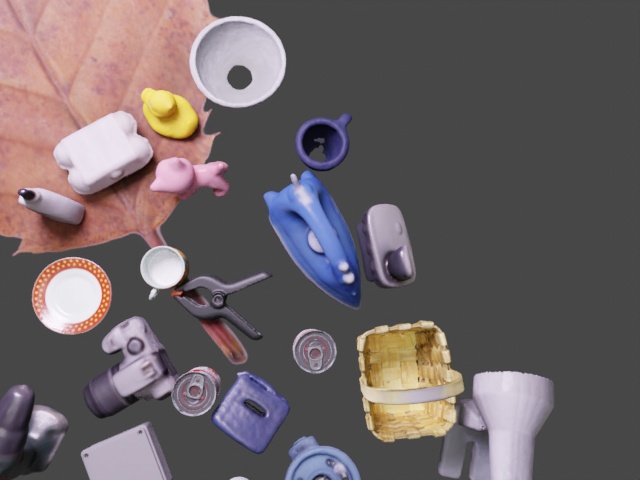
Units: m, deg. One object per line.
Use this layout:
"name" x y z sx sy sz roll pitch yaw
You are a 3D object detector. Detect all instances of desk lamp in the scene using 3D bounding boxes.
"desk lamp" 0.281 0.305 0.911 0.118 0.213 0.203 11 82 -3

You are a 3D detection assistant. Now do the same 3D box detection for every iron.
"iron" 0.009 0.003 0.961 0.119 0.141 0.258 -31 86 -8

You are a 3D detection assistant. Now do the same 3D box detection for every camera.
"camera" -0.317 0.215 0.926 0.137 0.100 0.143 -31 86 -8

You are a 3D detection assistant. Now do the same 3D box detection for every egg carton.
"egg carton" -0.370 -0.148 0.983 0.150 0.069 0.107 -32 86 -8

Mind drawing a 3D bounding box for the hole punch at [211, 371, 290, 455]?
"hole punch" -0.113 0.280 0.941 0.108 0.091 0.101 35 81 0

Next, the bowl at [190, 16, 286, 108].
"bowl" -0.143 -0.305 1.021 0.167 0.074 0.167 1 83 -5

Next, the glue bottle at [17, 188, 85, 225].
"glue bottle" -0.440 -0.060 0.913 0.078 0.173 0.037 11 82 -3

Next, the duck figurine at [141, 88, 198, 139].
"duck figurine" -0.264 -0.226 0.994 0.104 0.086 0.077 32 81 0

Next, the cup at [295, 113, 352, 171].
"cup" 0.009 -0.168 1.007 0.091 0.095 0.118 41 81 1

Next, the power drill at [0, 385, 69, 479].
"power drill" -0.455 0.310 0.847 0.075 0.208 0.230 24 81 -1

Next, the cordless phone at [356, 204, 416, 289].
"cordless phone" 0.124 0.006 0.949 0.094 0.185 0.147 -14 84 -6

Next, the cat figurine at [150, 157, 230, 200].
"cat figurine" -0.219 -0.110 0.967 0.128 0.117 0.067 -9 83 -6

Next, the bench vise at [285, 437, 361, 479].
"bench vise" 0.033 0.407 0.873 0.207 0.219 0.121 41 81 1
